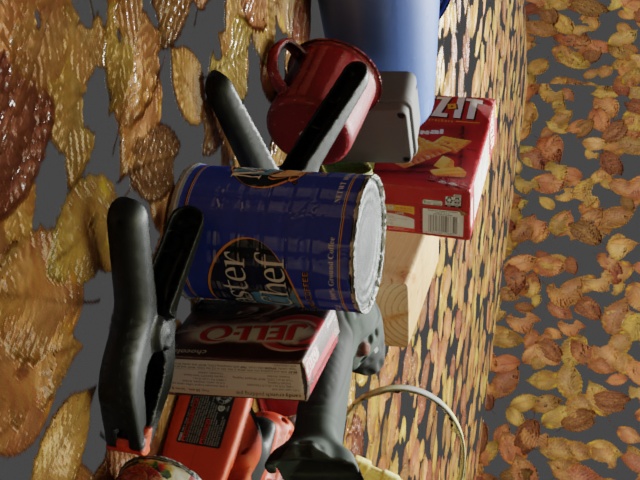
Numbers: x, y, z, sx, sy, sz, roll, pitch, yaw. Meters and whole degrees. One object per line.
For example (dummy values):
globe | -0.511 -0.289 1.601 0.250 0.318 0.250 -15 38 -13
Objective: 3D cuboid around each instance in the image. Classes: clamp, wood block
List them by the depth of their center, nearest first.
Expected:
clamp | -0.111 0.052 0.702 0.120 0.039 0.171 -18 118 -68
clamp | -0.026 -0.052 0.892 0.164 0.036 0.210 -19 122 -37
wood block | 0.087 0.037 1.330 0.206 0.091 0.090 -61 152 -57

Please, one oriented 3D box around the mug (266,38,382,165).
mug | -0.006 -0.131 0.967 0.117 0.093 0.081 49 45 -28

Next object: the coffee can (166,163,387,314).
coffee can | -0.030 -0.002 0.788 0.102 0.140 0.103 5 90 -75

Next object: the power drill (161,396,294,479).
power drill | -0.074 0.198 0.852 0.187 0.057 0.184 75 24 -56

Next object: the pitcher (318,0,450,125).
pitcher | 0.072 -0.230 1.110 0.243 0.149 0.145 81 11 -51

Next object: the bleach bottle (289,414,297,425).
bleach bottle | -0.006 0.250 1.003 0.102 0.068 0.251 57 12 -23

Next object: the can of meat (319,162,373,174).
can of meat | 0.026 -0.040 1.104 0.102 0.057 0.084 -111 -162 -71

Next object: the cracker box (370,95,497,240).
cracker box | 0.110 -0.094 1.236 0.213 0.164 0.072 -66 157 -50

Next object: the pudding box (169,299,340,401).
pudding box | -0.051 0.079 0.788 0.090 0.114 0.039 -56 141 -62

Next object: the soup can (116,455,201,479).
soup can | -0.116 0.195 0.668 0.102 0.068 0.068 -64 154 -53

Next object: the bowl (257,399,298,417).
bowl | -0.013 0.103 1.048 0.162 0.055 0.162 4 90 -75
